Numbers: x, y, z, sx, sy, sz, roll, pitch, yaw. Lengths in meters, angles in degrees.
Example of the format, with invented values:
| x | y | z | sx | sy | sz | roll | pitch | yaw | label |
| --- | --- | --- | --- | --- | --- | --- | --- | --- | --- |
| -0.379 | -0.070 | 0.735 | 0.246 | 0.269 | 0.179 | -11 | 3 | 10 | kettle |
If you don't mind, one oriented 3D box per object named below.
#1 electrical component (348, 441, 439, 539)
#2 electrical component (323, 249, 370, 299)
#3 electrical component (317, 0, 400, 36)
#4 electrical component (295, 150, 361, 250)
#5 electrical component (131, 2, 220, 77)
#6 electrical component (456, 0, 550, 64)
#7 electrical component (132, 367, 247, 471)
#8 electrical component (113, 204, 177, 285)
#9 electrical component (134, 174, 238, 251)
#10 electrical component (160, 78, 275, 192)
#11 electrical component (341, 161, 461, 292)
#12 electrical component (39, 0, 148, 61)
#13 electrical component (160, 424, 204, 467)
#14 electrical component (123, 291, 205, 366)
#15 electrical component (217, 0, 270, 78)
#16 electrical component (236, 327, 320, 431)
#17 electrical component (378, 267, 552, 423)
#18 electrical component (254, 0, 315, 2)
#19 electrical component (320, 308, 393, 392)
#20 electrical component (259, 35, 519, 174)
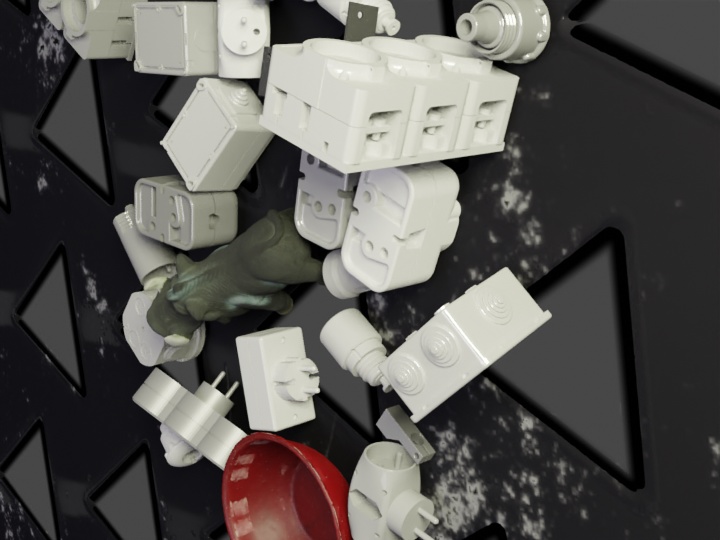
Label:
| x | y | z | sx | sy | sz | roll | pitch | yaw | label |
| --- | --- | --- | --- | --- | --- | --- | --- | --- | --- |
| 0.032 | 0.189 | 0.855 | 0.079 | 0.043 | 0.077 | 27 | 118 | 40 | electrical component |
| 0.000 | 0.000 | 0.849 | 0.046 | 0.040 | 0.040 | -13 | 90 | 43 | electrical component |
| 0.001 | -0.198 | 0.800 | 0.078 | 0.040 | 0.040 | 44 | 128 | 32 | electrical component |
| -0.008 | -0.069 | 0.825 | 0.054 | 0.059 | 0.095 | 27 | 118 | 41 | electrical component |
| -0.158 | -0.206 | 0.954 | 0.096 | 0.061 | 0.061 | 14 | 109 | 45 | electrical component |
| 0.089 | -0.157 | 0.698 | 0.048 | 0.062 | 0.048 | 13 | 109 | 45 | electrical component |
| -0.145 | 0.131 | 1.023 | 0.138 | 0.052 | 0.073 | 31 | 77 | 27 | electrical component |
| -0.214 | -0.030 | 1.069 | 0.043 | 0.043 | 0.081 | -45 | 66 | 43 | electrical component |
| -0.157 | -0.055 | 0.990 | 0.095 | 0.059 | 0.053 | 18 | 112 | 44 | electrical component |
| -0.117 | -0.121 | 0.935 | 0.096 | 0.061 | 0.061 | -50 | 63 | 33 | electrical component |
| 0.032 | -0.037 | 0.789 | 0.054 | 0.059 | 0.095 | 37 | 124 | 36 | electrical component |
| -0.249 | -0.308 | 1.030 | 0.105 | 0.060 | 0.186 | 47 | 129 | 30 | electrical component |
| -0.180 | 0.162 | 1.078 | 0.062 | 0.048 | 0.048 | 56 | 134 | 32 | electrical component |
| -0.193 | 0.054 | 1.060 | 0.080 | 0.051 | 0.080 | 13 | 109 | 45 | electrical component |
| -0.096 | -0.197 | 0.886 | 0.079 | 0.043 | 0.077 | -115 | 25 | -74 | electrical component |
| -0.061 | 0.094 | 0.930 | 0.076 | 0.047 | 0.083 | -5 | 95 | 48 | electrical component |
| 0.070 | 0.050 | 0.741 | 0.048 | 0.100 | 0.099 | 52 | 133 | 8 | electrical component |
| -0.052 | -0.234 | 0.837 | 0.066 | 0.055 | 0.048 | -10 | 91 | 48 | electrical component |
| 0.001 | 0.066 | 0.861 | 0.078 | 0.040 | 0.040 | 49 | 131 | 28 | electrical component |
| 0.022 | -0.117 | 0.714 | 0.089 | 0.150 | 0.061 | 33 | 123 | 38 | electrical component |
